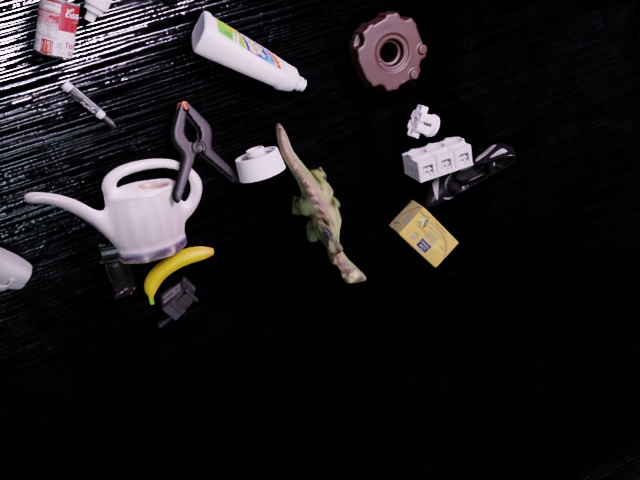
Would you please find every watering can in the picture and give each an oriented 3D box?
[{"bbox_3d":[-0.411,-0.050,1.090,0.350,0.105,0.220,-18,116,-30],"label":"watering can"}]

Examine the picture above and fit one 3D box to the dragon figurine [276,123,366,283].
[{"bbox_3d":[0.004,-0.059,1.178,0.122,0.247,0.403,-30,120,0],"label":"dragon figurine"}]
